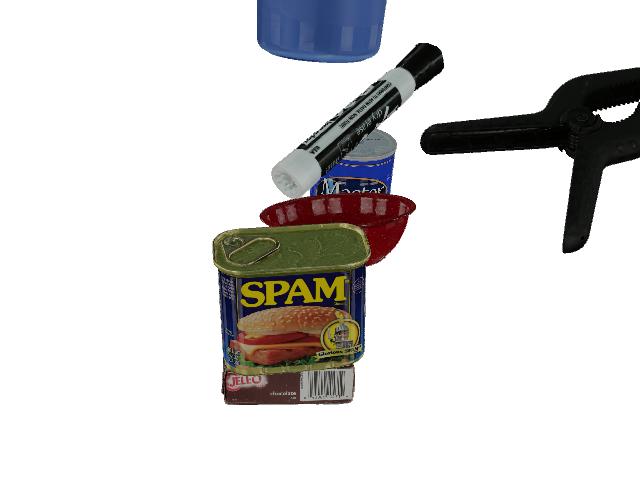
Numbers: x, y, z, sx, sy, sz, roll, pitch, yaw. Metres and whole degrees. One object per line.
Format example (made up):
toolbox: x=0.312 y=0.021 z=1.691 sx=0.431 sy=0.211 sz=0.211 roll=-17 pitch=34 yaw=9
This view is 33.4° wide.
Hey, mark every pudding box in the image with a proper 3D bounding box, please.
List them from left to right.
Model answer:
pudding box: x=-0.030 y=0.110 z=0.941 sx=0.113 sy=0.039 sz=0.090 roll=2 pitch=18 yaw=-6

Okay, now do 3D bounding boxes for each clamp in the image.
clamp: x=0.208 y=-0.076 z=0.841 sx=0.209 sy=0.036 sz=0.165 roll=-26 pitch=50 yaw=-19

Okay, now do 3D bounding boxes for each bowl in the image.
bowl: x=0.020 y=-0.007 z=1.100 sx=0.162 sy=0.055 sz=0.162 roll=-4 pitch=14 yaw=1

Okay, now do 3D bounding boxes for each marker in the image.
marker: x=0.022 y=-0.062 z=0.521 sx=0.020 sy=0.020 sz=0.121 roll=0 pitch=36 yaw=51

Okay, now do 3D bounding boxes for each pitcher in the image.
pitcher: x=0.012 y=-0.273 z=0.883 sx=0.145 sy=0.243 sz=0.149 roll=7 pitch=19 yaw=9

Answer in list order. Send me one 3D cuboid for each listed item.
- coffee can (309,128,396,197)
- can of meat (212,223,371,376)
coffee can: x=0.037 y=-0.062 z=1.336 sx=0.103 sy=0.140 sz=0.103 roll=4 pitch=27 yaw=-2
can of meat: x=-0.019 y=0.040 z=0.711 sx=0.102 sy=0.084 sz=0.057 roll=-4 pitch=29 yaw=-6
